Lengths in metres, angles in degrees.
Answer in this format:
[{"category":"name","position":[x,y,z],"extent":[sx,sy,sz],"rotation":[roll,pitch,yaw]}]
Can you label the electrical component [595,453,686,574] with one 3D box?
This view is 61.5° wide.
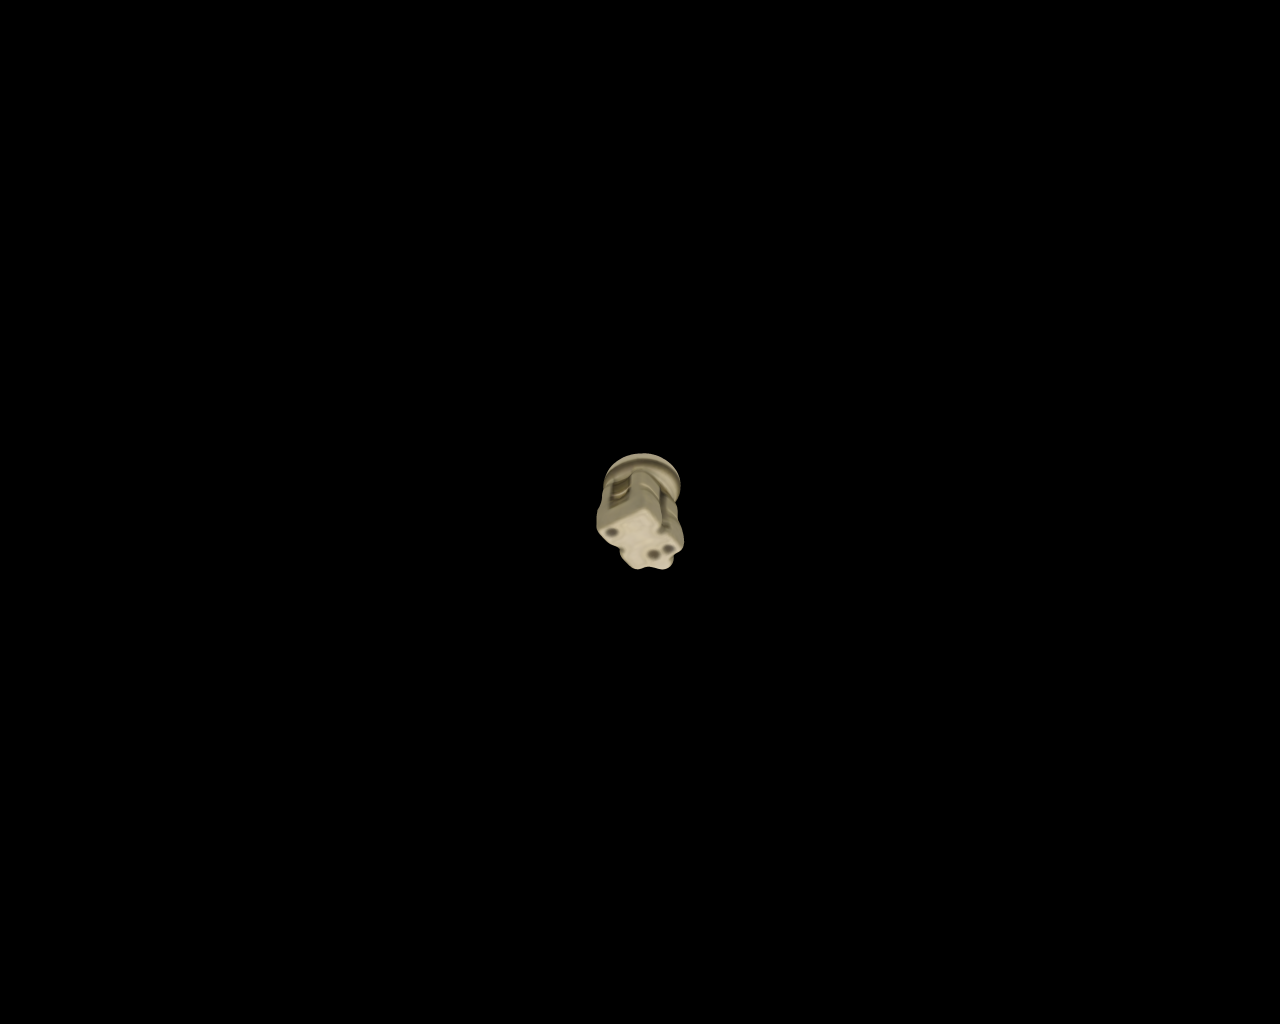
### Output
[{"category":"electrical component","position":[0.001,-0.003,0.650],"extent":[0.048,0.055,0.066],"rotation":[-24,-50,22]}]
